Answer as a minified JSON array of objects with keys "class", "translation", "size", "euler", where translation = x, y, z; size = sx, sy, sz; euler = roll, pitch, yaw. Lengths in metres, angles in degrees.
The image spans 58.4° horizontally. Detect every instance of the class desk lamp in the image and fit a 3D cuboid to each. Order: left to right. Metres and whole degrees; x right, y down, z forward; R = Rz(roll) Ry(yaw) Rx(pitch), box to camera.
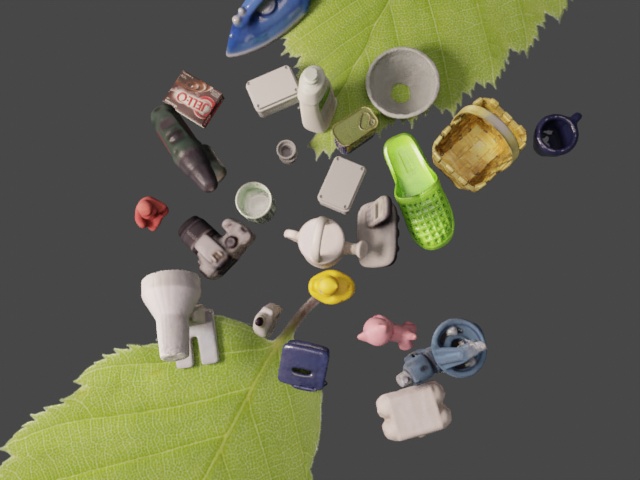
[{"class":"desk lamp","translation":[-0.288,0.170,1.198],"size":[0.118,0.213,0.203],"euler":[-11,83,2]}]

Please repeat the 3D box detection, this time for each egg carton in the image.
[{"class":"egg carton","translation":[0.201,0.367,1.223],"size":[0.150,0.069,0.107],"euler":[-17,83,1]}]

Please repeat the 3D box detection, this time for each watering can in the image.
[{"class":"watering can","translation":[0.012,0.002,1.213],"size":[0.173,0.194,0.101],"euler":[-9,83,2]}]

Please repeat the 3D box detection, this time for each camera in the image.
[{"class":"camera","translation":[-0.238,-0.003,1.273],"size":[0.137,0.101,0.143],"euler":[42,87,7]}]

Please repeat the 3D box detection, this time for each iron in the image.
[{"class":"iron","translation":[-0.131,-0.535,1.311],"size":[0.258,0.141,0.118],"euler":[-44,83,-3]}]

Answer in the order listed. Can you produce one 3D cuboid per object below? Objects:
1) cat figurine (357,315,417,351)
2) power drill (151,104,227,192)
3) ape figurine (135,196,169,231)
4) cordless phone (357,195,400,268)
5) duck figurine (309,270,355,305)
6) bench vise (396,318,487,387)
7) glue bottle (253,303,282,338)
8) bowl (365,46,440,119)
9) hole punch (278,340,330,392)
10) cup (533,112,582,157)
[{"class":"cat figurine","translation":[0.146,0.197,1.222],"size":[0.127,0.118,0.067],"euler":[10,84,4]},{"class":"power drill","translation":[-0.272,-0.180,1.241],"size":[0.075,0.208,0.229],"euler":[-37,83,-2]},{"class":"ape figurine","translation":[-0.386,-0.066,1.292],"size":[0.078,0.092,0.076],"euler":[-16,82,1]},{"class":"cordless phone","translation":[0.126,-0.018,1.215],"size":[0.094,0.185,0.148],"euler":[-3,83,3]},{"class":"duck figurine","translation":[0.025,0.102,1.255],"size":[0.104,0.086,0.077],"euler":[3,83,3]},{"class":"bench vise","translation":[0.261,0.247,1.159],"size":[0.121,0.220,0.207],"euler":[42,87,7]},{"class":"glue bottle","translation":[-0.117,0.170,1.210],"size":[0.037,0.173,0.078],"euler":[26,85,6]},{"class":"bowl","translation":[0.186,-0.347,1.307],"size":[0.167,0.075,0.167],"euler":[0,83,3]},{"class":"hole punch","translation":[-0.033,0.274,1.235],"size":[0.108,0.091,0.101],"euler":[11,84,4]},{"class":"cup","translation":[0.519,-0.231,1.267],"size":[0.118,0.095,0.091],"euler":[-42,83,-2]}]
